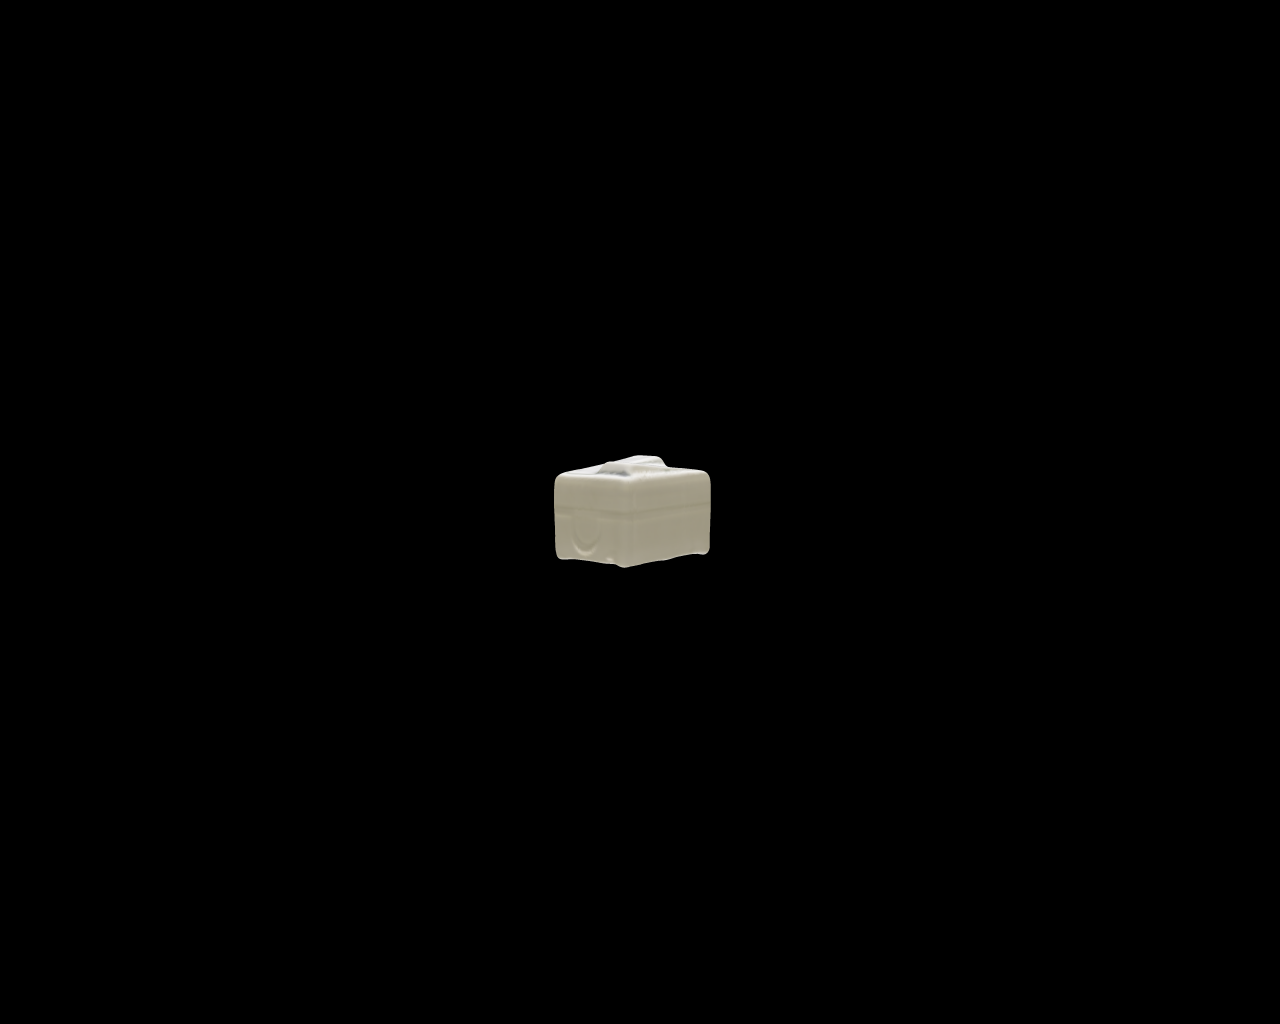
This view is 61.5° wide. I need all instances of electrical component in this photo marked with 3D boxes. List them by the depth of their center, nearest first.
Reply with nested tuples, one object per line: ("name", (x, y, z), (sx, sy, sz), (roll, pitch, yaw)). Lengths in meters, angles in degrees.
("electrical component", (0.001, -0.003, 0.650), (0.062, 0.061, 0.096), (6, 9, 43))
